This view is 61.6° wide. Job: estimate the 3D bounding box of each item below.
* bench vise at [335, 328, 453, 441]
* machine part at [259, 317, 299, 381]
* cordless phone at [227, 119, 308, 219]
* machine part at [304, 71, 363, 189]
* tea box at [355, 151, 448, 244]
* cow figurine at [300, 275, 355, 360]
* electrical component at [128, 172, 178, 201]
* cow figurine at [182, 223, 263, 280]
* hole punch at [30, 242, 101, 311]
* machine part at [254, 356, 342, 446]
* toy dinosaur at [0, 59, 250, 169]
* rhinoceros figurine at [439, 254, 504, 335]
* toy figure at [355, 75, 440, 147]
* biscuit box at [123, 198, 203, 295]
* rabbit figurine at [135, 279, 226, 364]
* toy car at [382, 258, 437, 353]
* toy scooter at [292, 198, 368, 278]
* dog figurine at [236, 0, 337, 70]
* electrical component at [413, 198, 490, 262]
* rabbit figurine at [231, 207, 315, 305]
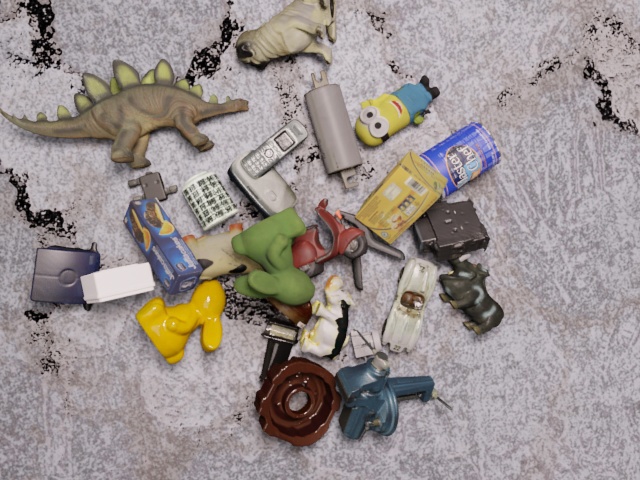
[{"bbox_3d":[0.139,0.301,1.077,0.240,0.129,0.223,1,112,-24],"label":"bench vise"},{"bbox_3d":[-0.090,0.232,1.116,0.084,0.039,0.138,12,90,-11],"label":"machine part"},{"bbox_3d":[-0.078,-0.141,1.082,0.184,0.089,0.146,-41,93,-5],"label":"cordless phone"},{"bbox_3d":[0.027,-0.221,1.084,0.079,0.079,0.243,-16,94,-2],"label":"machine part"},{"bbox_3d":[0.157,-0.080,1.052,0.098,0.169,0.068,39,47,-4],"label":"tea box"},{"bbox_3d":[0.029,0.160,1.102,0.098,0.068,0.167,23,94,-9],"label":"cow figurine"},{"bbox_3d":[-0.341,-0.108,1.098,0.094,0.021,0.063,-16,92,-2],"label":"electrical component"},{"bbox_3d":[-0.167,0.034,1.078,0.195,0.085,0.127,-12,84,-10],"label":"cow figurine"},{"bbox_3d":[-0.505,0.070,1.066,0.116,0.092,0.142,7,88,-7],"label":"hole punch"},{"bbox_3d":[-0.045,0.324,1.090,0.179,0.056,0.179,-3,98,-21],"label":"machine part"},{"bbox_3d":[-0.373,-0.243,1.055,0.472,0.105,0.198,-13,85,-11],"label":"toy dinosaur"},{"bbox_3d":[0.311,0.104,1.112,0.112,0.073,0.190,-34,94,0],"label":"rhinoceros figurine"},{"bbox_3d":[0.155,-0.256,1.088,0.180,0.089,0.082,-35,58,-10],"label":"toy figure"},{"bbox_3d":[-0.304,0.009,1.035,0.203,0.059,0.062,50,127,22],"label":"biscuit box"},{"bbox_3d":[-0.256,0.154,1.069,0.173,0.122,0.162,-38,86,-20],"label":"rabbit figurine"},{"bbox_3d":[0.185,0.136,1.115,0.073,0.056,0.201,17,91,-4],"label":"toy car"},{"bbox_3d":[-0.002,-0.003,1.080,0.184,0.075,0.135,-26,84,21],"label":"toy scooter"},{"bbox_3d":[-0.069,-0.429,1.070,0.191,0.121,0.172,3,58,14],"label":"dog figurine"},{"bbox_3d":[0.259,-0.020,1.085,0.134,0.058,0.115,-12,52,-4],"label":"electrical component"},{"bbox_3d":[-0.077,0.047,0.987,0.159,0.121,0.170,-27,86,-33],"label":"rabbit figurine"}]
